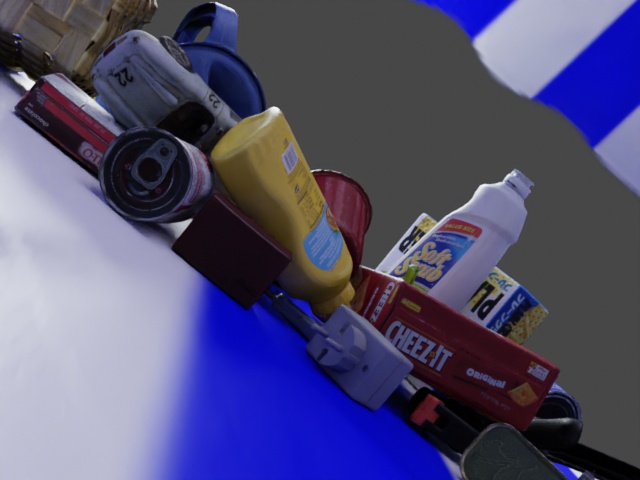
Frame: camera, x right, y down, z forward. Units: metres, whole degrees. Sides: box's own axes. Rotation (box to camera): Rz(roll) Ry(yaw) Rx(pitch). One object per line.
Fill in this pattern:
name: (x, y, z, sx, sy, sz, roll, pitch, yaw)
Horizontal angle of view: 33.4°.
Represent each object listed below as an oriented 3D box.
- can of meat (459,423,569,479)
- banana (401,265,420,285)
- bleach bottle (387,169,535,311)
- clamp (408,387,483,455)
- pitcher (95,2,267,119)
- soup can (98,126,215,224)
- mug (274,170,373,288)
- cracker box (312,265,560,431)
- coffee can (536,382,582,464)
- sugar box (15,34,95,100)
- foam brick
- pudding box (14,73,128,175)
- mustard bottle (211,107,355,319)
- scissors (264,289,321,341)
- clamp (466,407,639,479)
can of meat: (0.170, 0.201, 0.844, 0.102, 0.057, 0.083, 43, 1, 35)
banana: (0.027, 0.044, 1.147, 0.198, 0.069, 0.037, 8, 19, 35)
bleach bottle: (0.137, 0.025, 1.165, 0.068, 0.251, 0.103, 37, 4, -37)
clamp: (0.132, 0.174, 0.942, 0.120, 0.039, 0.171, 32, 1, 27)
pitcher: (-0.148, -0.145, 1.071, 0.145, 0.149, 0.243, 65, -14, -20)
soup can: (-0.120, -0.047, 0.807, 0.068, 0.068, 0.102, 40, 3, 3)
mug: (-0.007, 0.001, 1.005, 0.093, 0.117, 0.081, 37, 29, -17)
cracker box: (0.096, 0.092, 0.984, 0.164, 0.072, 0.214, 29, -2, -13)
coffee can: (0.212, 0.181, 1.209, 0.102, 0.103, 0.140, 38, 4, -34)
sugar box: (-0.294, -0.209, 1.312, 0.093, 0.048, 0.176, 41, -1, 18)
foam brick: (-0.067, 0.008, 0.817, 0.078, 0.053, 0.051, 41, 3, -5)
pudding box: (-0.196, -0.094, 0.869, 0.090, 0.039, 0.113, 40, 4, -12)
mustard bottle: (-0.020, -0.009, 0.893, 0.191, 0.058, 0.096, 62, 24, -20)
scissors: (-0.020, 0.064, 0.915, 0.202, 0.016, 0.096, 41, 2, 19)
clamp: (0.206, 0.187, 1.017, 0.210, 0.036, 0.164, 12, -20, 45)
